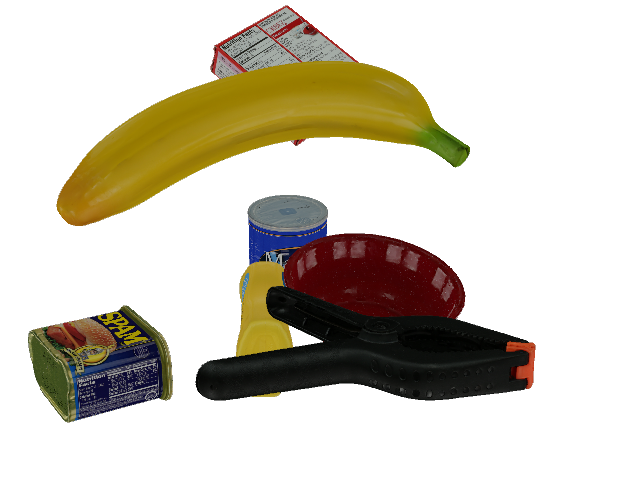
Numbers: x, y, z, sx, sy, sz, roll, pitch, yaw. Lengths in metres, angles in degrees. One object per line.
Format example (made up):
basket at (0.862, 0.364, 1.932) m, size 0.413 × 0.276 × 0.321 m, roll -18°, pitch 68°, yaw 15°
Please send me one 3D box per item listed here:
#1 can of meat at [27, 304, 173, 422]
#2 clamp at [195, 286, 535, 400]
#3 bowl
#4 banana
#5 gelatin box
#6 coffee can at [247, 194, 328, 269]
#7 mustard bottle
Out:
can of meat at (-0.177, 0.097, 0.850) m, size 0.083 × 0.057 × 0.102 m, roll -12°, pitch 22°, yaw -29°
clamp at (0.036, 0.070, 0.717) m, size 0.210 × 0.036 × 0.164 m, roll 2°, pitch 18°, yaw 7°
bowl at (0.045, 0.058, 0.951) m, size 0.162 × 0.055 × 0.162 m, roll 5°, pitch 31°, yaw -4°
banana at (-0.030, -0.053, 0.509) m, size 0.197 × 0.037 × 0.070 m, roll -11°, pitch 46°, yaw -13°
gelatin box at (-0.021, -0.117, 0.750) m, size 0.073 × 0.089 × 0.030 m, roll -38°, pitch -20°, yaw -31°
coffee can at (-0.042, 0.024, 1.386) m, size 0.103 × 0.140 × 0.103 m, roll 1°, pitch 26°, yaw 0°
mustard bottle at (-0.060, 0.078, 1.149) m, size 0.058 × 0.096 × 0.191 m, roll 0°, pitch 28°, yaw -3°
